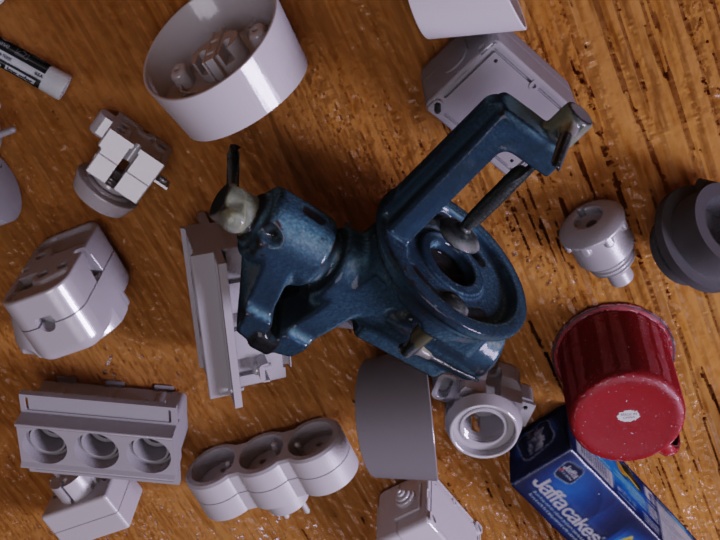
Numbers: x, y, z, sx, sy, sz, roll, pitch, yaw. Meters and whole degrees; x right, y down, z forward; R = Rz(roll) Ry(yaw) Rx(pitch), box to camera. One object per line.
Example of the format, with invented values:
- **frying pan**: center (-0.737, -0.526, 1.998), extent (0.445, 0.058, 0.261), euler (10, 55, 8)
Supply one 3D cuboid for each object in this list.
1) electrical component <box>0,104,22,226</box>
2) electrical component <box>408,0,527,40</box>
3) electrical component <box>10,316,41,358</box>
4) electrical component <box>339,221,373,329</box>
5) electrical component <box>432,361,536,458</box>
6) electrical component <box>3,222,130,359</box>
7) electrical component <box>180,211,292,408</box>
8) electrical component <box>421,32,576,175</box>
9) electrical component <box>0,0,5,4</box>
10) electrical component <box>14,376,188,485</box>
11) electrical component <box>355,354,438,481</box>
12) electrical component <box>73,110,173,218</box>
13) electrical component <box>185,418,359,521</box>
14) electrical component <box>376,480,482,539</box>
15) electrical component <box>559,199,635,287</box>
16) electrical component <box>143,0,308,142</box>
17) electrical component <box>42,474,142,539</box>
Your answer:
- **electrical component**: center (-0.271, -0.092, 0.733), extent (0.074, 0.052, 0.138), euler (-18, 118, 15)
- **electrical component**: center (0.057, -0.182, 0.624), extent (0.064, 0.099, 0.099), euler (-8, 120, 17)
- **electrical component**: center (-0.242, 0.031, 0.811), extent (0.043, 0.043, 0.062), euler (0, 121, 5)
- **electrical component**: center (0.000, 0.000, 0.772), extent (0.077, 0.043, 0.079), euler (4, 122, 3)
- **electrical component**: center (0.094, 0.106, 0.820), extent (0.078, 0.057, 0.058), euler (17, 121, -6)
- **electrical component**: center (-0.206, 0.017, 0.769), extent (0.054, 0.095, 0.059), euler (-19, 118, 15)
- **electrical component**: center (-0.089, 0.026, 0.782), extent (0.063, 0.078, 0.121), euler (-11, 122, -14)
- **electrical component**: center (0.093, -0.110, 0.690), extent (0.096, 0.061, 0.062), euler (36, 118, -25)
- **electrical component**: center (-0.244, -0.176, 0.674), extent (0.035, 0.061, 0.035), euler (2, 122, 4)
- **electrical component**: center (-0.201, 0.125, 0.854), extent (0.121, 0.063, 0.078), euler (5, 122, 2)
- **electrical component**: center (0.034, 0.109, 0.804), extent (0.064, 0.099, 0.099), euler (-7, 121, 16)
- **electrical component**: center (-0.166, -0.070, 0.743), extent (0.066, 0.048, 0.055), euler (35, 110, -16)
- **electrical component**: center (-0.066, 0.175, 0.879), extent (0.138, 0.052, 0.073), euler (-17, 119, 15)
- **electrical component**: center (0.051, 0.216, 0.889), extent (0.061, 0.061, 0.096), euler (-30, 114, 21)
- **electrical component**: center (0.171, -0.015, 0.749), extent (0.048, 0.048, 0.062), euler (-25, 123, 19)
- **electrical component**: center (-0.084, -0.129, 0.671), extent (0.099, 0.099, 0.064), euler (-23, 123, 18)
- **electrical component**: center (-0.234, 0.183, 0.901), extent (0.066, 0.047, 0.076), euler (-21, 117, 17)
